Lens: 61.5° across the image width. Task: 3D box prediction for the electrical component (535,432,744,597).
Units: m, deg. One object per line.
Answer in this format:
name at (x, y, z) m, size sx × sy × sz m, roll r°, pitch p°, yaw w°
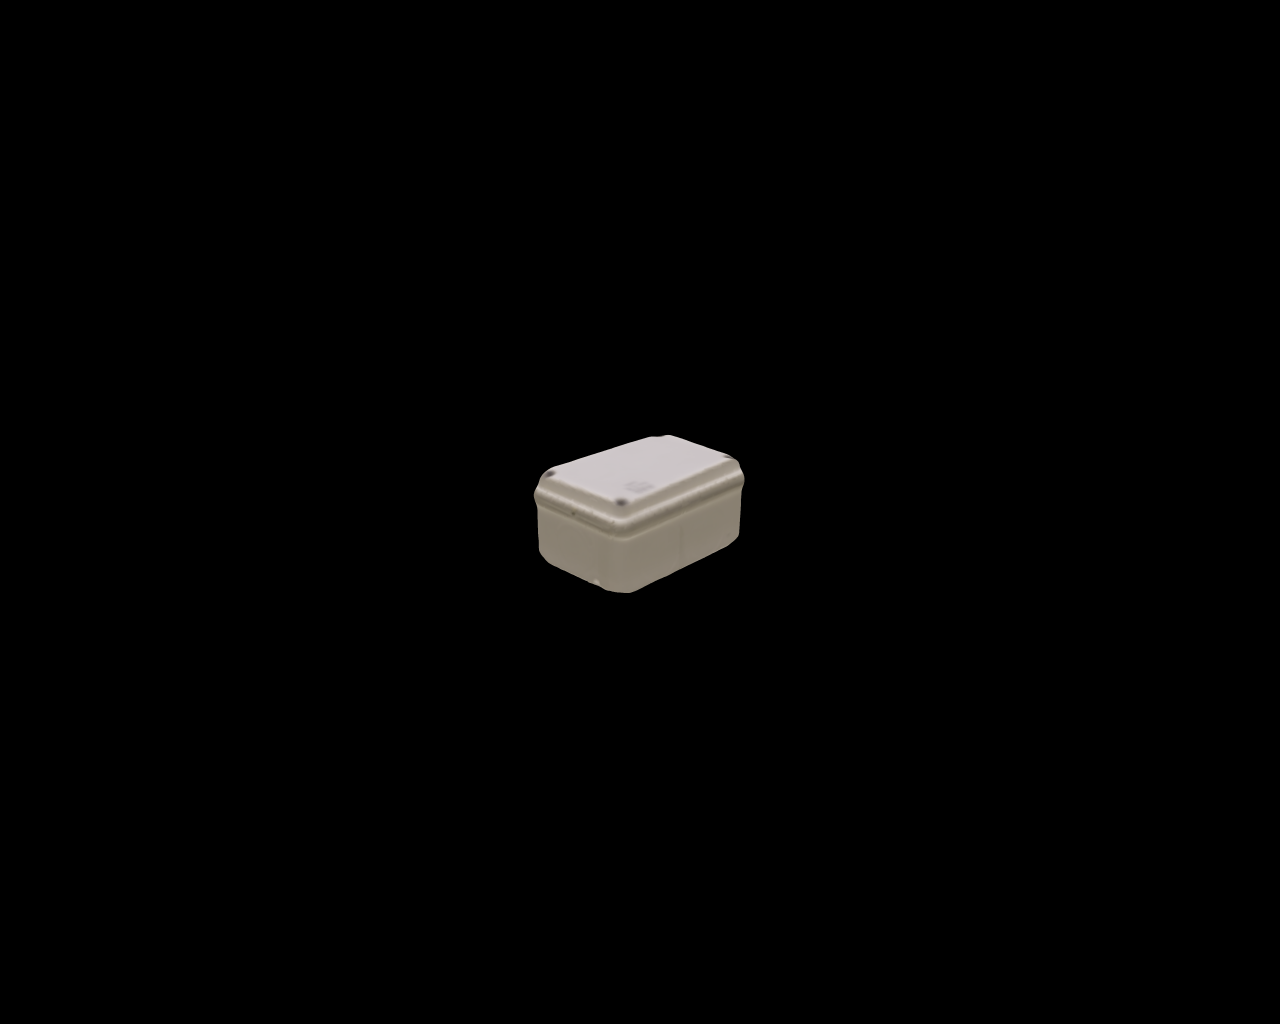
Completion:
electrical component at (0.001, -0.003, 0.650) m, size 0.078 × 0.057 × 0.113 m, roll 22°, pitch 32°, yaw 40°
